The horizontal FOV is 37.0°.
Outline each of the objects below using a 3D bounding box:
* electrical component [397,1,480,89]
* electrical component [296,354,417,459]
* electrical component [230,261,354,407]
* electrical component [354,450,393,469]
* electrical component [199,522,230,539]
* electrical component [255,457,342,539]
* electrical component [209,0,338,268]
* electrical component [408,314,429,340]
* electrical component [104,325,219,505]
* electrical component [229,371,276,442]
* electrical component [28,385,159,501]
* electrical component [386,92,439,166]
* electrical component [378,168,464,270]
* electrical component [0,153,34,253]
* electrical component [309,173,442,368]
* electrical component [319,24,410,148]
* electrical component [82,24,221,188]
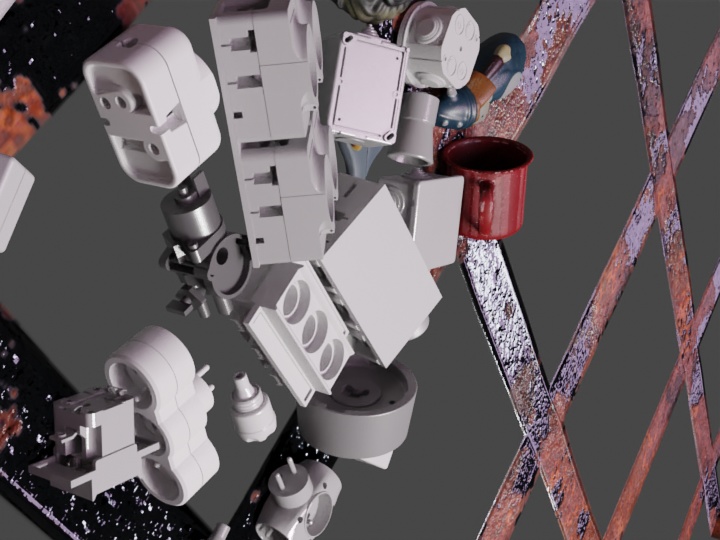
[{"bbox_3d":[0.072,-0.208,1.004,0.080,0.051,0.080,-28,124,-51],"label":"electrical component"},{"bbox_3d":[-0.005,0.124,0.956,0.108,0.108,0.060,-31,133,-49],"label":"electrical component"},{"bbox_3d":[-0.060,0.044,0.876,0.078,0.063,0.121,-59,144,-26],"label":"electrical component"},{"bbox_3d":[0.005,0.143,1.031,0.066,0.047,0.076,37,70,-56],"label":"electrical component"},{"bbox_3d":[-0.124,0.235,0.873,0.061,0.035,0.035,-64,147,-24],"label":"electrical component"},{"bbox_3d":[-0.058,0.199,0.954,0.077,0.044,0.079,-51,140,-36],"label":"electrical component"},{"bbox_3d":[-0.056,-0.110,0.782,0.105,0.060,0.186,-87,171,-60],"label":"electrical component"},{"bbox_3d":[0.040,0.035,1.049,0.045,0.045,0.055,-54,141,-32],"label":"electrical component"},{"bbox_3d":[-0.133,0.098,0.789,0.074,0.052,0.138,-43,135,-43],"label":"electrical component"},{"bbox_3d":[-0.091,0.109,0.879,0.035,0.035,0.061,-47,135,-40],"label":"electrical component"},{"bbox_3d":[-0.180,0.115,0.731,0.081,0.042,0.063,-18,115,-55],"label":"electrical component"},{"bbox_3d":[0.052,-0.134,1.011,0.044,0.044,0.065,20,80,-58],"label":"electrical component"},{"bbox_3d":[0.055,-0.048,1.038,0.100,0.048,0.099,-14,113,-55],"label":"electrical component"},{"bbox_3d":[-0.219,-0.041,0.597,0.076,0.066,0.047,92,17,-79],"label":"electrical component"},{"bbox_3d":[0.000,0.000,0.938,0.089,0.062,0.150,-50,136,-21],"label":"electrical component"},{"bbox_3d":[-0.003,-0.153,0.883,0.062,0.061,0.096,9,90,-24],"label":"electrical component"},{"bbox_3d":[-0.133,-0.110,0.710,0.059,0.054,0.095,-50,139,-37],"label":"electrical component"}]
